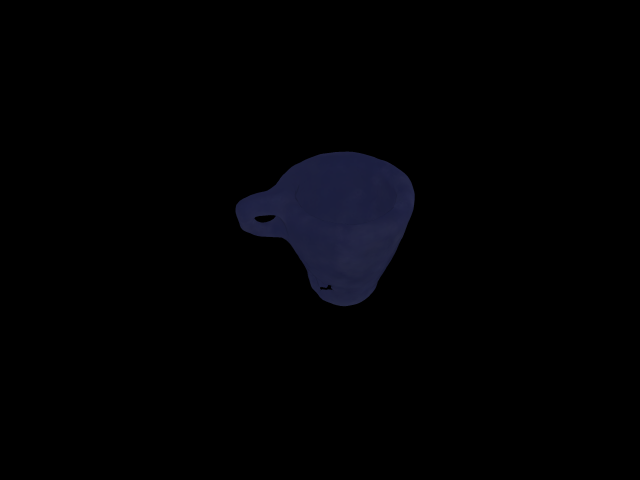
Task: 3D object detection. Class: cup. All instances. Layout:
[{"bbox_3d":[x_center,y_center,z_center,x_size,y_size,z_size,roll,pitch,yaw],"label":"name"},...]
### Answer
[{"bbox_3d":[0.004,0.001,0.400,0.118,0.095,0.091,-6,43,-6],"label":"cup"}]
